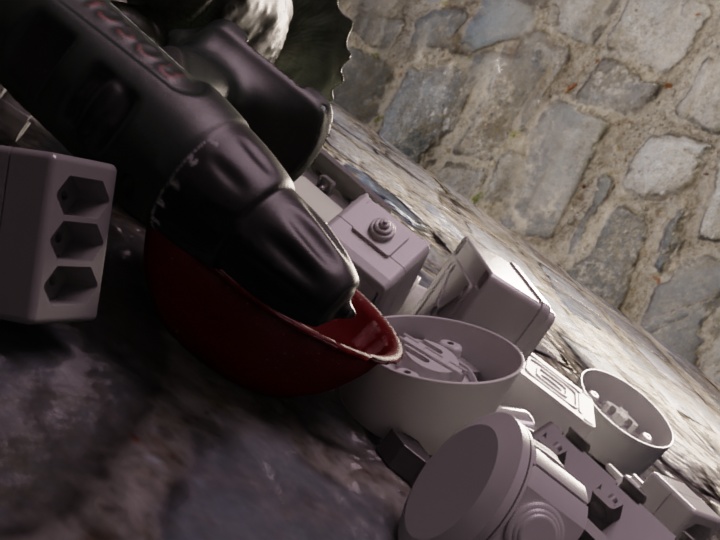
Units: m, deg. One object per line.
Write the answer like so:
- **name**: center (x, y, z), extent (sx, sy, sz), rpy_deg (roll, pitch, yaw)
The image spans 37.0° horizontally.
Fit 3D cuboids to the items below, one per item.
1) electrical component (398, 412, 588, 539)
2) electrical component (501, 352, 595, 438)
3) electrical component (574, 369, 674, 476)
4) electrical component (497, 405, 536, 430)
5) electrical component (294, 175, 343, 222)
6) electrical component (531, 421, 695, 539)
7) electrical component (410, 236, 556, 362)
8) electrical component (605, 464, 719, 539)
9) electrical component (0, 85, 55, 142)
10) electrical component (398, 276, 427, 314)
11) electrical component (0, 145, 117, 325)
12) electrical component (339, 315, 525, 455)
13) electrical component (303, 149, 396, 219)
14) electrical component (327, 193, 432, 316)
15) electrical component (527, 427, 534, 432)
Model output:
- **electrical component**: center (0.059, 0.110, 0.490), extent (0.051, 0.080, 0.080), rpy_deg (39, 9, -17)
- **electrical component**: center (0.124, 0.104, 0.789), extent (0.078, 0.057, 0.113), rpy_deg (38, 10, 6)
- **electrical component**: center (0.225, 0.137, 0.955), extent (0.099, 0.064, 0.099), rpy_deg (35, 10, -7)
- **electrical component**: center (0.074, 0.103, 0.679), extent (0.078, 0.040, 0.040), rpy_deg (12, 20, -25)
- **electrical component**: center (-0.056, -0.036, 0.821), extent (0.109, 0.056, 0.109), rpy_deg (41, 11, 25)
- **electrical component**: center (0.116, 0.139, 0.550), extent (0.121, 0.063, 0.078), rpy_deg (44, -30, 36)
- **electrical component**: center (0.073, 0.044, 0.743), extent (0.056, 0.108, 0.108), rpy_deg (32, 11, -12)
- **electrical component**: center (0.181, 0.159, 0.702), extent (0.047, 0.065, 0.076), rpy_deg (26, 15, -45)
- **electrical component**: center (-0.209, -0.102, 0.634), extent (0.077, 0.047, 0.065), rpy_deg (34, 10, -14)
- **electrical component**: center (0.042, 0.027, 0.894), extent (0.055, 0.045, 0.045), rpy_deg (37, 10, 6)
- **electrical component**: center (-0.147, -0.017, 0.434), extent (0.077, 0.065, 0.047), rpy_deg (9, 2, 18)
- **electrical component**: center (0.039, 0.061, 0.633), extent (0.099, 0.064, 0.099), rpy_deg (17, 25, -8)
- **electrical component**: center (-0.035, -0.053, 0.927), extent (0.063, 0.078, 0.121), rpy_deg (-19, 50, -42)
- **electrical component**: center (0.000, 0.000, 0.731), extent (0.062, 0.096, 0.061), rpy_deg (39, 54, 12)
- **electrical component**: center (0.095, 0.126, 0.634), extent (0.048, 0.048, 0.062), rpy_deg (30, 18, -31)
